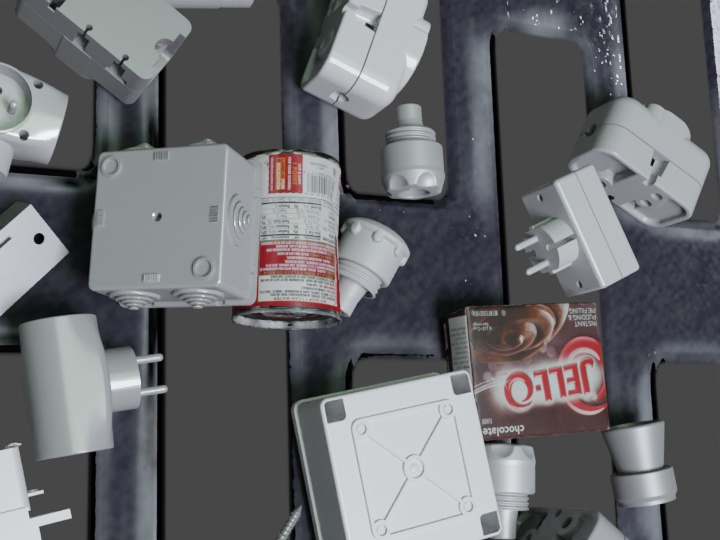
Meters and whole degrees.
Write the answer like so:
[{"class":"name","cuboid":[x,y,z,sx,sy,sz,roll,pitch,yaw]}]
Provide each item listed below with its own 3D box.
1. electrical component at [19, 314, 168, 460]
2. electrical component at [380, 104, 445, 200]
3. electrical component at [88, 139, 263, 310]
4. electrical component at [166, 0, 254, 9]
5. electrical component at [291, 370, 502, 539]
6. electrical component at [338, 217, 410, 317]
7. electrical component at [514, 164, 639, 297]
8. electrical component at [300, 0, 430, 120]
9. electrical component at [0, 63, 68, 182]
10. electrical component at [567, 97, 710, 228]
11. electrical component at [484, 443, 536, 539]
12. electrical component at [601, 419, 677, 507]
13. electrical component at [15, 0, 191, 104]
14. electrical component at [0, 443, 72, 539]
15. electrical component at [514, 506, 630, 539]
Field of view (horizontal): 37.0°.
[{"class":"electrical component","cuboid":[-0.151,0.064,0.618,0.079,0.044,0.077,-6,82,-25]},{"class":"electrical component","cuboid":[0.035,-0.081,0.733,0.043,0.043,0.062,2,77,-24]},{"class":"electrical component","cuboid":[-0.108,-0.025,0.629,0.100,0.048,0.099,-2,78,17]},{"class":"electrical component","cuboid":[-0.102,-0.190,0.692,0.081,0.043,0.043,-6,82,-25]},{"class":"electrical component","cuboid":[0.023,0.125,0.679,0.109,0.056,0.108,-9,84,-26]},{"class":"electrical component","cuboid":[0.000,0.000,0.701,0.048,0.048,0.062,33,76,-16]},{"class":"electrical component","cuboid":[0.143,-0.021,0.768,0.076,0.047,0.083,-25,91,-26]},{"class":"electrical component","cuboid":[0.007,-0.154,0.728,0.059,0.054,0.095,25,71,-18]},{"class":"electrical component","cuboid":[-0.216,-0.076,0.616,0.077,0.044,0.079,17,73,-21]},{"class":"electrical component","cuboid":[0.211,-0.084,0.808,0.095,0.054,0.059,32,68,-16]},{"class":"electrical component","cuboid":[0.095,0.147,0.715,0.043,0.043,0.062,7,78,-23]},{"class":"electrical component","cuboid":[0.199,0.137,0.763,0.045,0.045,0.055,-6,83,-25]},{"class":"electrical component","cuboid":[-0.157,-0.150,0.652,0.089,0.056,0.050,39,66,-13]},{"class":"electrical component","cuboid":[-0.203,0.130,0.583,0.081,0.042,0.063,-10,82,-26]},{"class":"electrical component","cuboid":[0.138,0.193,0.696,0.059,0.095,0.053,43,66,-11]}]
